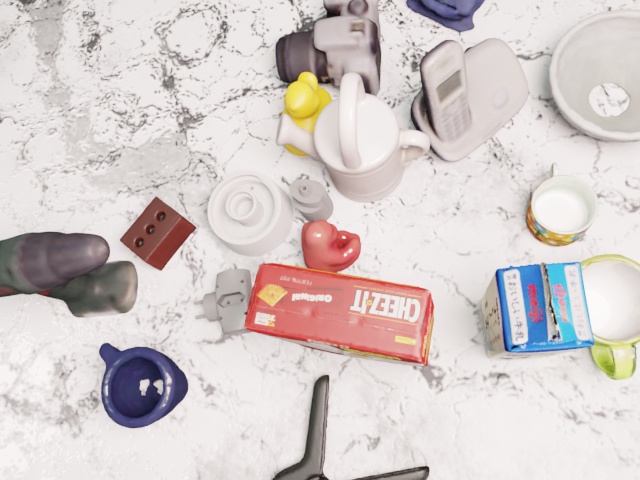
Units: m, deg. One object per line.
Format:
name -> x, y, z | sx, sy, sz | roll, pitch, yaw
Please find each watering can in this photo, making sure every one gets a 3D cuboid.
watering can -> 0.036, -0.118, 0.669 | 0.172, 0.194, 0.101 | -17, 73, 7

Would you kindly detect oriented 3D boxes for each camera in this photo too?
camera -> 0.011, -0.265, 0.761 | 0.136, 0.101, 0.143 | -1, 76, 11

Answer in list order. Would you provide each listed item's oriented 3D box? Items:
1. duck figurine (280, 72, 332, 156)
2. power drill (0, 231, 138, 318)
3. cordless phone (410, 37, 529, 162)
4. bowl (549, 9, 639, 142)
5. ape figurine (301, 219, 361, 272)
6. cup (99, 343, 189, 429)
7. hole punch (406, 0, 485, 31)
duck figurine -> -0.022, -0.169, 0.751 | 0.077, 0.086, 0.104 | 11, 78, 14
power drill -> -0.312, 0.042, 0.691 | 0.229, 0.209, 0.075 | -8, 74, 10
cordless phone -> 0.174, -0.185, 0.663 | 0.147, 0.185, 0.094 | -42, 72, -1
bowl -> 0.355, -0.183, 0.684 | 0.167, 0.075, 0.167 | -3, 75, 11
ape figurine -> 0.006, 0.002, 0.698 | 0.076, 0.092, 0.077 | -46, 72, -2
cup -> -0.211, 0.171, 0.697 | 0.117, 0.095, 0.092 | 39, 86, 18
hole punch -> 0.174, -0.349, 0.755 | 0.108, 0.091, 0.101 | 32, 84, 17
